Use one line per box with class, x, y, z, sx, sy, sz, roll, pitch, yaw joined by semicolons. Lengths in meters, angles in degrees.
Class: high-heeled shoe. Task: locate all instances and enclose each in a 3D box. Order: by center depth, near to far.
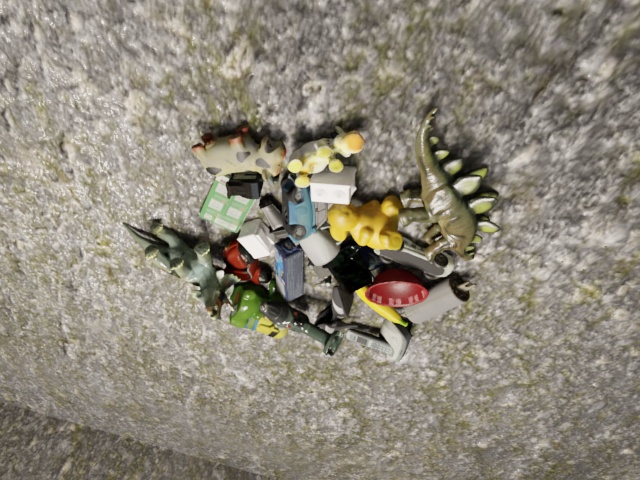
high-heeled shoe;0.024;0.196;1.536;0.145;0.086;0.248;1;140;20

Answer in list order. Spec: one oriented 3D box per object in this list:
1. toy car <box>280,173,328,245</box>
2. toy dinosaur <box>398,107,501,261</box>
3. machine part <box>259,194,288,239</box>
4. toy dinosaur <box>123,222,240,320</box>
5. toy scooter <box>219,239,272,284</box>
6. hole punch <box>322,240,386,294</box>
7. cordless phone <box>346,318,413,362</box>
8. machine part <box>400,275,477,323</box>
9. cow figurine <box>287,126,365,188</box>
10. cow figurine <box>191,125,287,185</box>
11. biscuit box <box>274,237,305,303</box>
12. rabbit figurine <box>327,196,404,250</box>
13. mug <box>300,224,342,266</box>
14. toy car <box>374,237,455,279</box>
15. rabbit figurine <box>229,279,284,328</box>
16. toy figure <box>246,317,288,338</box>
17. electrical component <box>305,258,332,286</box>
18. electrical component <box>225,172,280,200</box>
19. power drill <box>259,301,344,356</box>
toy car;-0.034;-0.077;1.240;0.103;0.109;0.161;-9;120;-18
toy dinosaur;0.267;-0.085;1.136;0.199;0.105;0.470;-18;138;23
machine part;-0.107;-0.052;1.332;0.084;0.039;0.138;-3;138;27
toy dinosaur;-0.366;0.065;1.455;0.405;0.131;0.192;30;156;35
toy scooter;-0.222;0.063;1.471;0.135;0.075;0.183;-2;141;21
hole punch;0.091;0.058;1.372;0.142;0.092;0.115;-31;96;43
cordless phone;0.172;0.274;1.580;0.184;0.089;0.146;15;140;6
machine part;0.303;0.157;1.409;0.079;0.079;0.243;35;137;-21
cow figurine;0.013;-0.184;1.118;0.167;0.098;0.068;-24;122;13
cow figurine;-0.165;-0.180;1.171;0.195;0.085;0.127;-7;129;20
biscuit box;-0.081;0.080;1.438;0.063;0.059;0.202;-25;145;-23
rabbit figurine;0.086;-0.049;1.211;0.173;0.121;0.162;12;175;-35
mug;-0.003;-0.004;1.325;0.109;0.081;0.107;-28;118;27
toy car;0.229;0.039;1.318;0.202;0.056;0.073;21;146;-4
rabbit figurine;-0.163;0.179;1.577;0.170;0.121;0.159;15;136;-27
toy figure;-0.183;0.247;1.660;0.180;0.082;0.089;14;151;-6
electrical component;0.007;0.083;1.441;0.078;0.045;0.102;-12;132;30
electrical component;-0.151;-0.131;1.226;0.119;0.075;0.047;-1;129;1
power drill;-0.047;0.239;1.470;0.208;0.086;0.232;20;171;21
